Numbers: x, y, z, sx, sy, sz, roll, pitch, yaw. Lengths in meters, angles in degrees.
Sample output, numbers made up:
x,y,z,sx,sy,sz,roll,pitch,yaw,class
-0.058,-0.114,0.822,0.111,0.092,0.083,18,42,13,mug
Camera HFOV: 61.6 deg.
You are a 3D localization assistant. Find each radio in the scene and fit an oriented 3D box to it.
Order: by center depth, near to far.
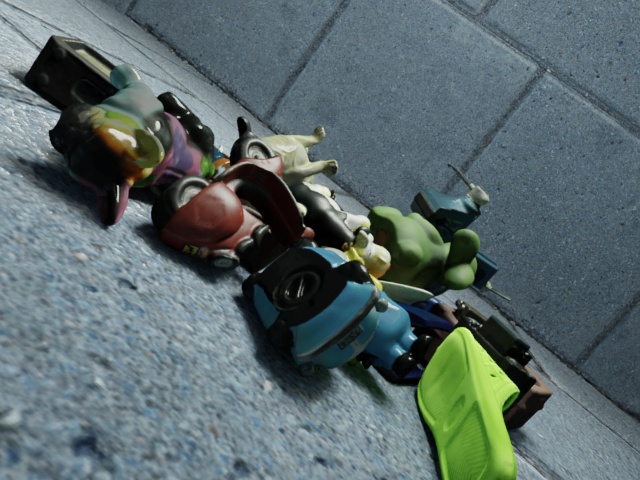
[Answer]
x,y,z,sx,sy,sz,roll,pitch,yaw,class
-0.277,-0.184,0.751,0.229,0.073,0.131,36,10,-11,radio

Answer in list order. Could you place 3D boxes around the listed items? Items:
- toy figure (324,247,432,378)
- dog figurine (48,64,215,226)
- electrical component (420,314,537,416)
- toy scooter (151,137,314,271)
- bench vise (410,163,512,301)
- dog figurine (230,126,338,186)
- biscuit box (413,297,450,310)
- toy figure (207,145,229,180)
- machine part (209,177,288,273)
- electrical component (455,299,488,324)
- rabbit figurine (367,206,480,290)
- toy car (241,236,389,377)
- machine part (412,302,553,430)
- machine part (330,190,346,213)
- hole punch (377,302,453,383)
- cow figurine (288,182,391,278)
x,y,z,sx,sy,sz,roll,pitch,yaw,class
0.039,0.084,0.611,0.180,0.089,0.082,41,37,26,toy figure
-0.182,-0.086,0.564,0.191,0.108,0.219,34,14,-35,dog figurine
0.203,0.164,0.687,0.058,0.134,0.115,33,9,-30,electrical component
-0.079,-0.026,0.575,0.135,0.075,0.184,47,48,-1,toy scooter
0.228,0.017,0.911,0.240,0.223,0.129,30,13,-30,bench vise
-0.089,-0.128,0.975,0.190,0.172,0.121,-8,57,-30,dog figurine
0.223,0.149,1.048,0.202,0.059,0.063,30,12,-36,biscuit box
-0.146,-0.090,0.831,0.064,0.057,0.155,-7,44,-46,toy figure
-0.087,-0.014,0.702,0.179,0.056,0.179,36,9,-6,machine part
0.247,0.125,0.856,0.063,0.021,0.094,36,11,-7,electrical component
0.161,0.019,0.771,0.170,0.121,0.159,13,-7,-24,rabbit figurine
-0.002,0.072,0.522,0.162,0.109,0.102,32,-23,56,toy car
0.249,0.198,0.844,0.202,0.087,0.201,46,13,34,machine part
0.046,-0.014,0.844,0.138,0.039,0.084,51,20,-10,machine part
0.098,0.113,0.692,0.116,0.092,0.142,39,12,32,hole punch
0.018,-0.014,0.707,0.167,0.068,0.098,40,12,25,cow figurine
